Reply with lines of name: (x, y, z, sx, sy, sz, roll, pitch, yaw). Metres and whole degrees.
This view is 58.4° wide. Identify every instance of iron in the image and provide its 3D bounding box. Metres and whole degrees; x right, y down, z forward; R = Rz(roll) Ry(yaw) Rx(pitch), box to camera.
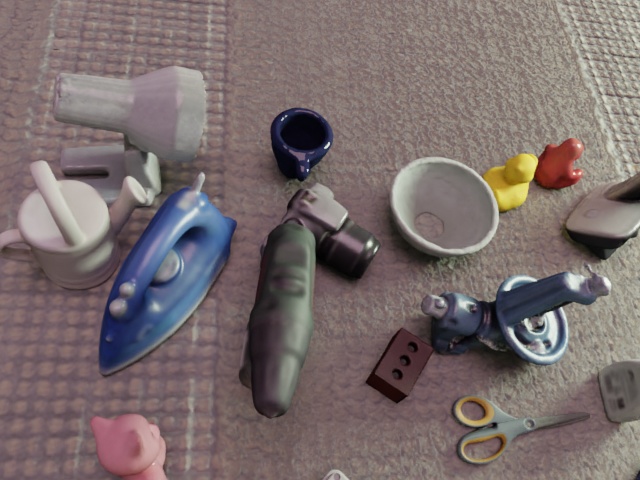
iron: (-0.202, 0.037, 0.708, 0.118, 0.141, 0.258, 25, 61, 3)

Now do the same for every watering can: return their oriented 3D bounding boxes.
watering can: (-0.300, -0.027, 0.692, 0.101, 0.194, 0.173, 39, 62, 10)

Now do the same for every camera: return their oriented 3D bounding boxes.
camera: (0.007, 0.003, 0.791, 0.136, 0.101, 0.143, 31, 61, 6)

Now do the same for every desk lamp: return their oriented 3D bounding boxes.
desk lamp: (-0.251, -0.134, 0.747, 0.203, 0.213, 0.118, -5, 64, -14)

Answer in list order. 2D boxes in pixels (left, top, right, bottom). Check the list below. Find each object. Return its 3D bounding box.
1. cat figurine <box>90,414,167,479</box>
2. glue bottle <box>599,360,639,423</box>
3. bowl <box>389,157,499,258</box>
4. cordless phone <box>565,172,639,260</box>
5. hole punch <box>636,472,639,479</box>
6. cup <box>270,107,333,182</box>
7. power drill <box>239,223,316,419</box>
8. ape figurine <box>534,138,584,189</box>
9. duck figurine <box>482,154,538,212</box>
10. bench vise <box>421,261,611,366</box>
cat figurine: (-0.195, 0.242, 0.615, 0.067, 0.117, 0.127, -25, 70, -22)
glue bottle: (0.429, 0.182, 0.738, 0.037, 0.173, 0.078, 6, 61, -8)
bowl: (0.177, -0.038, 0.861, 0.167, 0.074, 0.167, 5, 62, -9)
cordless phone: (0.475, -0.065, 0.871, 0.094, 0.185, 0.148, 40, 63, 11)
hole punch: (0.479, 0.310, 0.728, 0.109, 0.091, 0.101, -36, 74, -25)
cup: (-0.031, -0.123, 0.853, 0.092, 0.095, 0.117, 1, 62, -10)
power drill: (-0.049, 0.107, 0.663, 0.075, 0.208, 0.229, 8, 61, -6)
ape figurine: (0.401, -0.132, 0.945, 0.076, 0.092, 0.077, -15, 66, -18)
duck figurine: (0.306, -0.100, 0.913, 0.105, 0.086, 0.077, -37, 74, -25)
bench vise: (0.243, 0.099, 0.719, 0.208, 0.219, 0.121, -7, 64, -14)
